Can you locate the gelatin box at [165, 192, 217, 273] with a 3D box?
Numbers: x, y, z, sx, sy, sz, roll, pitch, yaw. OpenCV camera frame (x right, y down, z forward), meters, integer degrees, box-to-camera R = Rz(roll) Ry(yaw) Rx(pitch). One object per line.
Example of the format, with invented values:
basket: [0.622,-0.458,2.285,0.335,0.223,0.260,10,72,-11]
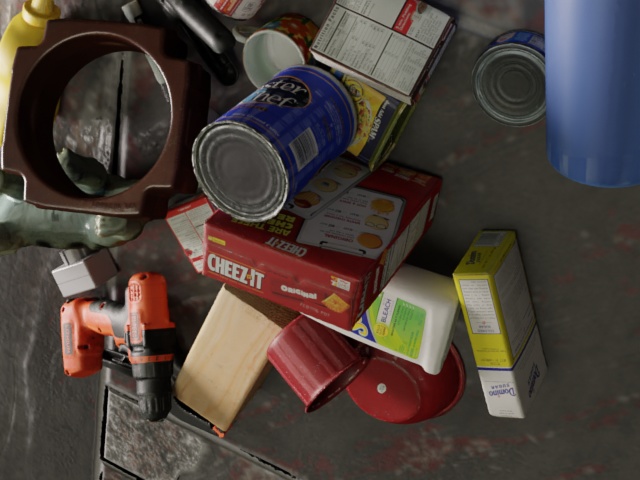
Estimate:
gelatin box: [-0.133,-0.010,1.265,0.073,0.030,0.089,-18,109,35]

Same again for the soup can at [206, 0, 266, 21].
soup can: [-0.066,-0.270,1.034,0.068,0.068,0.102,44,131,-2]

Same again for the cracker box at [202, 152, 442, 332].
cracker box: [0.006,-0.014,1.061,0.164,0.213,0.072,20,127,18]

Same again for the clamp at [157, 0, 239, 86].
clamp: [-0.137,-0.233,1.101,0.171,0.039,0.120,52,167,15]

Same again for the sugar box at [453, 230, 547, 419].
sugar box: [0.188,0.087,1.101,0.048,0.093,0.176,0,119,30]

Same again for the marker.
marker: [-0.184,-0.204,1.175,0.020,0.020,0.121,-10,114,34]

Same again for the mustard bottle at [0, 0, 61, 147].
mustard bottle: [-0.326,-0.199,1.209,0.058,0.096,0.192,37,131,14]

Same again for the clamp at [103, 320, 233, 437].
clamp: [-0.192,0.174,1.412,0.210,0.036,0.165,40,129,3]

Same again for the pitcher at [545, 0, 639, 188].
pitcher: [0.258,-0.171,0.885,0.149,0.144,0.243,20,132,33]

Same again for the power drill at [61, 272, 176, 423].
power drill: [-0.254,0.137,1.356,0.188,0.057,0.184,-7,84,43]

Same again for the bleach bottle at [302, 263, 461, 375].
bleach bottle: [0.020,0.054,1.121,0.251,0.068,0.103,17,123,12]

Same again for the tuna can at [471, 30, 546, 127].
tuna can: [0.185,-0.149,0.991,0.086,0.033,0.086,14,125,21]

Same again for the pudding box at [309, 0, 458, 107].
pudding box: [0.059,-0.191,1.004,0.113,0.039,0.090,28,92,13]

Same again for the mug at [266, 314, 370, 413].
mug: [0.003,0.122,1.178,0.117,0.093,0.081,-43,74,7]

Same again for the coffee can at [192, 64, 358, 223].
coffee can: [-0.040,-0.094,1.012,0.103,0.140,0.103,16,127,23]

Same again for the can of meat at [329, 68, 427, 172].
can of meat: [0.045,-0.133,1.067,0.084,0.057,0.102,34,130,9]

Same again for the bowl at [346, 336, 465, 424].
bowl: [0.083,0.158,1.232,0.162,0.055,0.162,14,125,21]

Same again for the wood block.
wood block: [-0.095,0.123,1.287,0.090,0.090,0.206,34,130,5]
